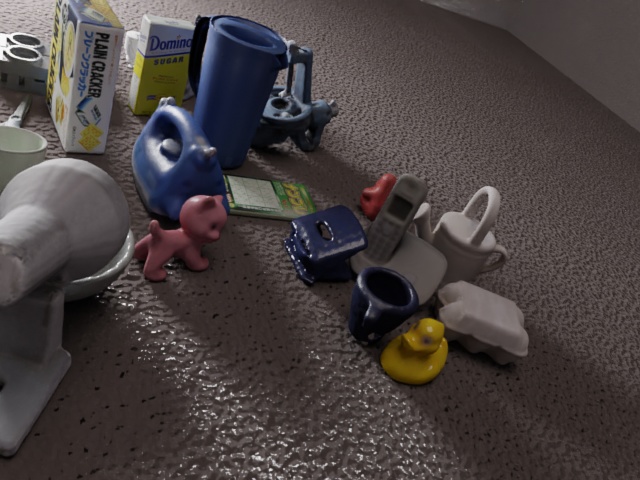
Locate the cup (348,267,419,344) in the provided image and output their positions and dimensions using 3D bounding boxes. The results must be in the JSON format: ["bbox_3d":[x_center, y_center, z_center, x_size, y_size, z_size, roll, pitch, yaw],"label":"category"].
[{"bbox_3d":[0.074,0.105,0.787,0.091,0.095,0.118,30,34,8],"label":"cup"}]

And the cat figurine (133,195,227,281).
[{"bbox_3d":[-0.178,-0.016,0.771,0.128,0.117,0.067,-16,51,-44],"label":"cat figurine"}]

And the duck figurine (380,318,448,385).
[{"bbox_3d":[0.142,0.144,0.786,0.105,0.086,0.077,-3,43,-35],"label":"duck figurine"}]

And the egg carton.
[{"bbox_3d":[0.249,0.128,0.891,0.150,0.069,0.107,21,34,-5],"label":"egg carton"}]

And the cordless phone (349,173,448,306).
[{"bbox_3d":[0.141,0.000,0.891,0.147,0.185,0.094,30,34,7],"label":"cordless phone"}]

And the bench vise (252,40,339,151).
[{"bbox_3d":[-0.047,-0.288,1.131,0.121,0.219,0.208,38,36,19],"label":"bench vise"}]

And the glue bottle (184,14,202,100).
[{"bbox_3d":[-0.260,-0.365,1.143,0.037,0.173,0.078,30,34,7],"label":"glue bottle"}]

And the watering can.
[{"bbox_3d":[0.232,-0.004,0.947,0.173,0.194,0.100,7,37,-24],"label":"watering can"}]

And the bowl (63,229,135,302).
[{"bbox_3d":[-0.310,0.020,0.677,0.168,0.074,0.167,17,35,-12],"label":"bowl"}]

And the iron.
[{"bbox_3d":[-0.225,-0.145,0.895,0.119,0.141,0.257,-6,45,-38],"label":"iron"}]

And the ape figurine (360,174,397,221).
[{"bbox_3d":[0.119,-0.084,1.075,0.078,0.092,0.076,24,34,-2],"label":"ape figurine"}]

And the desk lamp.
[{"bbox_3d":[-0.272,0.050,0.536,0.118,0.213,0.203,19,34,-8],"label":"desk lamp"}]

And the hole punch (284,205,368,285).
[{"bbox_3d":[0.008,0.003,0.887,0.101,0.091,0.108,2,40,-31],"label":"hole punch"}]
